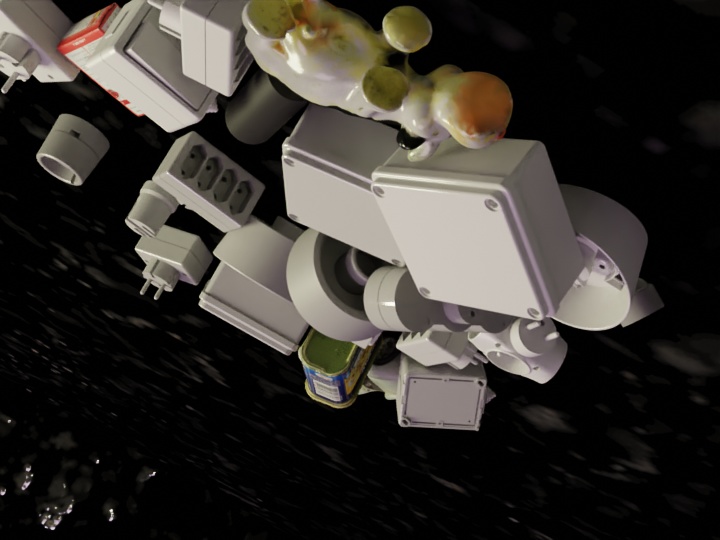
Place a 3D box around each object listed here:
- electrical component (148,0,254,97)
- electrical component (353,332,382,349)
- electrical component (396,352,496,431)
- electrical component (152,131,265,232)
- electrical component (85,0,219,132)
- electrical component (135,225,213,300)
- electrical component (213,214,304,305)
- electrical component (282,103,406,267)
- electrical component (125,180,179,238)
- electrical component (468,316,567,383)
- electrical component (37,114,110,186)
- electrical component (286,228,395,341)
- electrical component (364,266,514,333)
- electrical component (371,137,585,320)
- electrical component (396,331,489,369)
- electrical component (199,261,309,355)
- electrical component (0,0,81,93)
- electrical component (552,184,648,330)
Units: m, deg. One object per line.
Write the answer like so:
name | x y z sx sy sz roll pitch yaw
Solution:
electrical component | -0.107 -0.168 0.712 0.076 0.047 0.083 27 159 2
electrical component | 0.002 0.027 1.006 0.062 0.061 0.096 27 159 0
electrical component | 0.086 0.117 1.070 0.096 0.061 0.061 4 115 -4
electrical component | -0.143 -0.075 0.964 0.083 0.047 0.076 37 157 -23
electrical component | -0.135 -0.146 0.773 0.096 0.061 0.061 39 156 -27
electrical component | -0.211 -0.003 1.167 0.066 0.076 0.047 18 157 24
electrical component | -0.073 -0.014 0.988 0.108 0.060 0.108 31 -179 0
electrical component | 0.001 -0.064 0.806 0.109 0.056 0.108 24 158 9
electrical component | -0.208 -0.060 1.077 0.040 0.046 0.040 23 157 11
electrical component | 0.145 0.059 0.933 0.077 0.044 0.079 31 158 -9
electrical component | -0.276 -0.114 1.032 0.055 0.047 0.055 23 158 10
electrical component | 0.000 0.000 0.891 0.108 0.108 0.060 33 152 -13
electrical component | 0.078 0.024 0.861 0.138 0.052 0.074 4 178 -40
electrical component | 0.077 -0.030 0.699 0.109 0.056 0.108 11 139 42
electrical component | 0.087 0.069 1.020 0.077 0.047 0.066 33 158 -16
electrical component | -0.103 0.030 1.096 0.109 0.056 0.108 30 -177 -7
electrical component | -0.267 -0.174 0.844 0.047 0.075 0.083 7 151 41
electrical component | 0.147 -0.011 0.743 0.099 0.064 0.099 24 159 10
